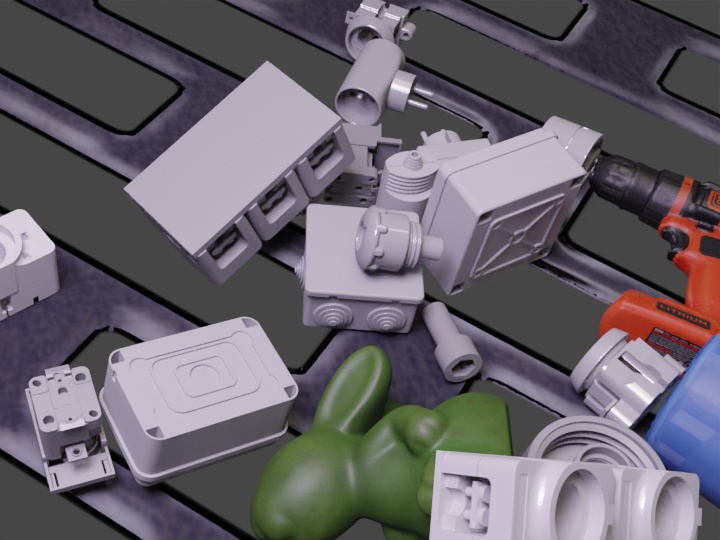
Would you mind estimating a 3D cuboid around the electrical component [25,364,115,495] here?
[{"bbox_3d":[-0.190,0.099,0.700,0.042,0.063,0.081,-14,55,-19],"label":"electrical component"}]

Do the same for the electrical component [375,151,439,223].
[{"bbox_3d":[0.037,-0.064,0.867,0.043,0.081,0.043,5,50,-6],"label":"electrical component"}]

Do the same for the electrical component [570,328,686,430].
[{"bbox_3d":[0.192,0.080,0.790,0.057,0.058,0.078,42,56,20],"label":"electrical component"}]

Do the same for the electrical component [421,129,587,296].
[{"bbox_3d":[0.108,-0.045,0.846,0.109,0.108,0.056,-21,60,-25],"label":"electrical component"}]

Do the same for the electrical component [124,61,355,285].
[{"bbox_3d":[-0.089,-0.073,0.827,0.150,0.061,0.089,-44,62,-10],"label":"electrical component"}]

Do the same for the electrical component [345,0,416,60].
[{"bbox_3d":[0.014,-0.226,1.023,0.066,0.048,0.055,21,42,7],"label":"electrical component"}]

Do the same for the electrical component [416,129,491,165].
[{"bbox_3d":[0.075,-0.093,0.920,0.066,0.047,0.076,-9,52,-17],"label":"electrical component"}]

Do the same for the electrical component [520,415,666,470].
[{"bbox_3d":[0.156,0.149,0.723,0.108,0.060,0.108,5,50,-6],"label":"electrical component"}]

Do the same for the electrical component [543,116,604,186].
[{"bbox_3d":[0.180,-0.103,0.944,0.047,0.055,0.055,29,51,18],"label":"electrical component"}]

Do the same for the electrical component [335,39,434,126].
[{"bbox_3d":[0.027,-0.164,0.974,0.079,0.043,0.077,19,50,6],"label":"electrical component"}]

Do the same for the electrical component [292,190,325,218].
[{"bbox_3d":[-0.060,-0.077,0.885,0.043,0.043,0.081,-14,54,-21],"label":"electrical component"}]

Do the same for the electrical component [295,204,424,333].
[{"bbox_3d":[0.000,0.000,0.827,0.100,0.048,0.099,4,50,-7],"label":"electrical component"}]

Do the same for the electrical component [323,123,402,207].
[{"bbox_3d":[-0.008,-0.089,0.906,0.081,0.042,0.063,6,51,-5],"label":"electrical component"}]

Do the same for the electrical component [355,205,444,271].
[{"bbox_3d":[0.029,-0.020,0.787,0.062,0.048,0.048,9,49,-12],"label":"electrical component"}]

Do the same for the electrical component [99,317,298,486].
[{"bbox_3d":[-0.108,0.087,0.719,0.113,0.057,0.078,-14,54,-32],"label":"electrical component"}]

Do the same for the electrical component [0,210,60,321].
[{"bbox_3d":[-0.269,0.001,0.774,0.089,0.055,0.050,-30,61,-30],"label":"electrical component"}]

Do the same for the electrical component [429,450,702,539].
[{"bbox_3d":[0.121,0.159,0.592,0.186,0.060,0.105,13,78,-44],"label":"electrical component"}]
